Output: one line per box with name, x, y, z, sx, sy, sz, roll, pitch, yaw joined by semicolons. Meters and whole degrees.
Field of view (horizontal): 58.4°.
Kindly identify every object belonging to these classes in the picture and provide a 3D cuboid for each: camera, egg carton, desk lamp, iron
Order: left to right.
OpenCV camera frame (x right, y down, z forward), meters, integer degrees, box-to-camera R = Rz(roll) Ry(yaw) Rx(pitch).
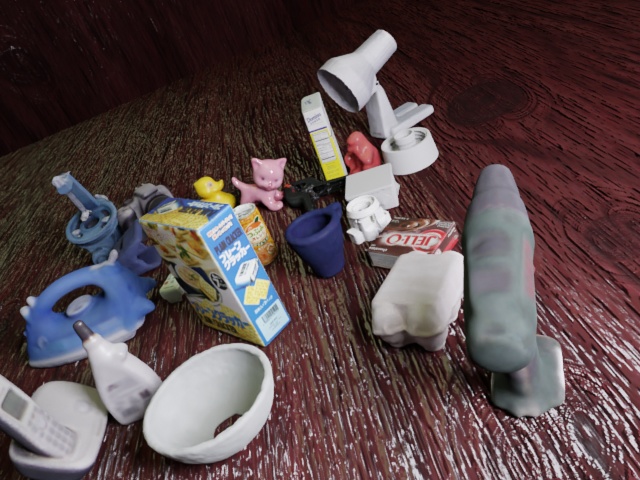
iron;-0.421;0.119;0.991;0.258;0.142;0.118;-25;30;-2
camera;-0.381;-0.066;1.300;0.143;0.101;0.136;-40;34;-26
desk lamp;0.118;-0.331;1.252;0.203;0.214;0.117;-34;31;-17
egg carton;0.132;0.073;0.740;0.107;0.069;0.150;-1;37;35

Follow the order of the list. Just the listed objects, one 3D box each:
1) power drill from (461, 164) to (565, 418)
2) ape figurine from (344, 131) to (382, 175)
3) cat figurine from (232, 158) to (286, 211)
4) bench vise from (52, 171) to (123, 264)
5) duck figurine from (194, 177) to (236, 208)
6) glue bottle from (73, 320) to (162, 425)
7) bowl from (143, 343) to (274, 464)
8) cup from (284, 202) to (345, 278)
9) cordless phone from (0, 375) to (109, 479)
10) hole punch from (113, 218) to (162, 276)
power drill;0.190;0.062;0.576;0.075;0.209;0.230;-10;33;23
ape figurine;0.081;-0.175;1.151;0.076;0.092;0.077;-27;30;-5
cat figurine;-0.122;-0.121;1.184;0.127;0.118;0.067;-12;32;21
bench vise;-0.525;-0.064;1.279;0.121;0.220;0.206;-33;31;-15
duck figurine;-0.249;-0.097;1.270;0.104;0.086;0.077;-20;30;7
glue bottle;-0.277;0.172;0.770;0.078;0.173;0.037;-25;30;-1
bowl;-0.123;0.210;0.700;0.167;0.075;0.167;-18;30;11
cup;0.008;0.003;0.915;0.091;0.095;0.118;5;41;41
cordless phone;-0.366;0.217;0.750;0.094;0.185;0.147;-23;30;2
hole punch;-0.389;0.022;1.174;0.101;0.091;0.108;-27;30;-4
